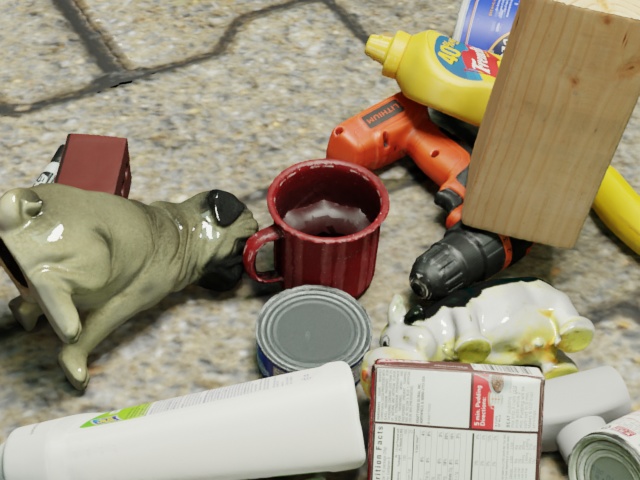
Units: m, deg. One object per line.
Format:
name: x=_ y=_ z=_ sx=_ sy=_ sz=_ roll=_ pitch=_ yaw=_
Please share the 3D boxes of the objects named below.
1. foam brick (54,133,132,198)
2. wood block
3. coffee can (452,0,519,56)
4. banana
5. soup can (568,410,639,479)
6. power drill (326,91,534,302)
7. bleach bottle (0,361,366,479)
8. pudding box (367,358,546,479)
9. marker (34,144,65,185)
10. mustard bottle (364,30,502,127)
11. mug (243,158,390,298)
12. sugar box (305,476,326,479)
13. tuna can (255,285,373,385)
foam brick: x=-0.188 y=-0.043 z=0.883 sx=0.051 sy=0.053 sz=0.078 roll=2 pitch=47 yaw=0
wood block: x=0.172 y=-0.103 z=0.774 sx=0.090 sy=0.206 sz=0.090 roll=14 pitch=45 yaw=3
coffee can: x=0.195 y=-0.171 z=0.989 sx=0.140 sy=0.103 sz=0.102 roll=13 pitch=46 yaw=10
banana: x=0.282 y=-0.007 z=0.880 sx=0.069 sy=0.037 sz=0.198 roll=-20 pitch=48 yaw=-43
soup can: x=0.216 y=0.141 z=0.678 sx=0.102 sy=0.069 sz=0.069 roll=-12 pitch=45 yaw=-35
power drill: x=0.094 y=-0.040 z=0.889 sx=0.184 sy=0.057 sz=0.188 roll=-30 pitch=56 yaw=-33
bleach bottle: x=-0.099 y=0.132 z=0.696 sx=0.251 sy=0.102 sz=0.068 roll=-9 pitch=87 yaw=0
pudding box: x=0.088 y=0.127 z=0.698 sx=0.113 sy=0.090 sz=0.039 roll=3 pitch=1 yaw=6
marker: x=-0.236 y=-0.040 z=0.901 sx=0.020 sy=0.020 sz=0.121 roll=12 pitch=46 yaw=9
mustard bottle: x=0.129 y=-0.133 z=0.910 sx=0.191 sy=0.058 sz=0.096 roll=21 pitch=34 yaw=5
mug: x=-0.005 y=0.001 z=0.825 sx=0.117 sy=0.081 sz=0.093 roll=-22 pitch=50 yaw=-23
sugar box: x=-0.017 y=0.230 z=0.625 sx=0.093 sy=0.048 sz=0.176 roll=-10 pitch=44 yaw=-12
tuna can: x=-0.005 y=0.075 z=0.785 sx=0.086 sy=0.034 sz=0.086 roll=1 pitch=45 yaw=-1
